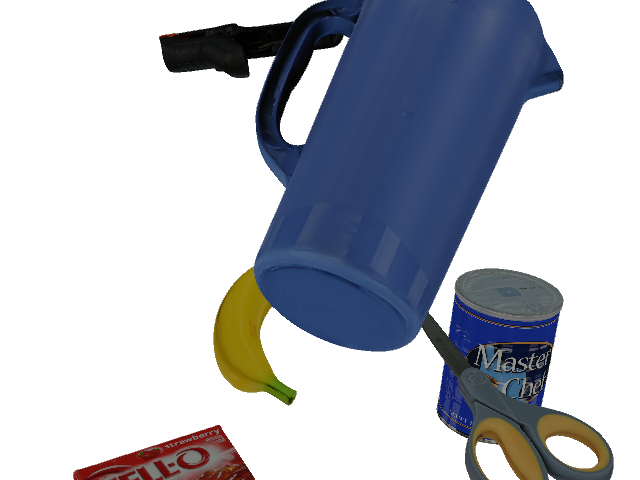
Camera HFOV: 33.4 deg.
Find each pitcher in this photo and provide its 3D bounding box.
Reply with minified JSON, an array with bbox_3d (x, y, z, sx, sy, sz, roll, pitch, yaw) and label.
[{"bbox_3d":[0.040,-0.058,0.694,0.145,0.242,0.149,42,-32,-28],"label":"pitcher"}]

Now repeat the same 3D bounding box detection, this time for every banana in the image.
[{"bbox_3d":[-0.051,0.065,0.874,0.069,0.037,0.197,19,33,-10],"label":"banana"}]

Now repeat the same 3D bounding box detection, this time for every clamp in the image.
[{"bbox_3d":[-0.066,-0.162,0.885,0.120,0.039,0.172,-17,21,-34],"label":"clamp"}]

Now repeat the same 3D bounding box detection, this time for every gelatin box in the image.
[{"bbox_3d":[-0.082,0.141,0.580,0.089,0.030,0.073,-14,27,-21],"label":"gelatin box"}]

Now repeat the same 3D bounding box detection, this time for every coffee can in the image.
[{"bbox_3d":[0.173,0.111,1.041,0.103,0.140,0.103,5,23,-2],"label":"coffee can"}]

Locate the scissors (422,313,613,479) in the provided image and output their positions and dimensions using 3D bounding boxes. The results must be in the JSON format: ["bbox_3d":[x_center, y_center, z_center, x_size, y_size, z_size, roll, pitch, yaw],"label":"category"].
[{"bbox_3d":[0.118,0.096,0.677,0.096,0.016,0.202,0,33,-6],"label":"scissors"}]
